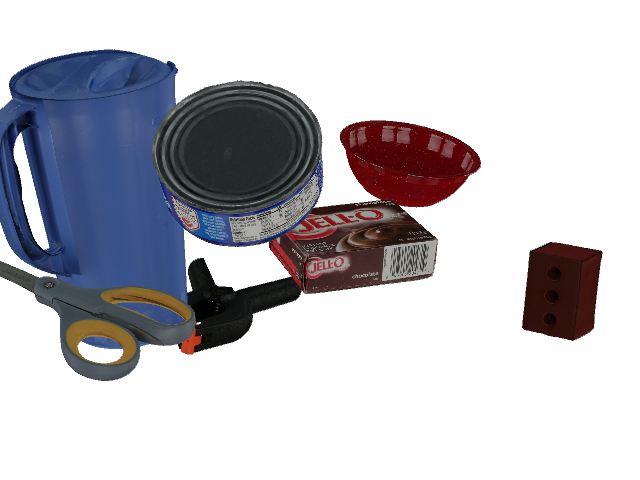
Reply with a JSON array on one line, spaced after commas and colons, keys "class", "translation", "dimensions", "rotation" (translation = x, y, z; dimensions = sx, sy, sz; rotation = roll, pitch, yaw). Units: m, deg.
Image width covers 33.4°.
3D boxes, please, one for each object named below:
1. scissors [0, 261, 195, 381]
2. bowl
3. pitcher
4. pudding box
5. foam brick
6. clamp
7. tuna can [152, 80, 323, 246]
[{"class": "scissors", "translation": [-0.183, 0.046, 0.710], "dimensions": [0.202, 0.016, 0.096], "rotation": [10, 34, 14]}, {"class": "bowl", "translation": [0.096, -0.082, 1.209], "dimensions": [0.162, 0.055, 0.162], "rotation": [9, 27, -5]}, {"class": "pitcher", "translation": [-0.186, -0.030, 0.905], "dimensions": [0.149, 0.243, 0.145], "rotation": [-5, 26, -4]}, {"class": "pudding box", "translation": [0.024, 0.003, 0.852], "dimensions": [0.113, 0.039, 0.090], "rotation": [-5, 25, -20]}, {"class": "foam brick", "translation": [0.222, 0.046, 0.981], "dimensions": [0.053, 0.078, 0.051], "rotation": [12, 17, 33]}, {"class": "clamp", "translation": [-0.105, 0.059, 1.038], "dimensions": [0.120, 0.039, 0.171], "rotation": [9, 19, 23]}, {"class": "tuna can", "translation": [-0.041, -0.039, 0.547], "dimensions": [0.086, 0.086, 0.034], "rotation": [0, -35, 4]}]
